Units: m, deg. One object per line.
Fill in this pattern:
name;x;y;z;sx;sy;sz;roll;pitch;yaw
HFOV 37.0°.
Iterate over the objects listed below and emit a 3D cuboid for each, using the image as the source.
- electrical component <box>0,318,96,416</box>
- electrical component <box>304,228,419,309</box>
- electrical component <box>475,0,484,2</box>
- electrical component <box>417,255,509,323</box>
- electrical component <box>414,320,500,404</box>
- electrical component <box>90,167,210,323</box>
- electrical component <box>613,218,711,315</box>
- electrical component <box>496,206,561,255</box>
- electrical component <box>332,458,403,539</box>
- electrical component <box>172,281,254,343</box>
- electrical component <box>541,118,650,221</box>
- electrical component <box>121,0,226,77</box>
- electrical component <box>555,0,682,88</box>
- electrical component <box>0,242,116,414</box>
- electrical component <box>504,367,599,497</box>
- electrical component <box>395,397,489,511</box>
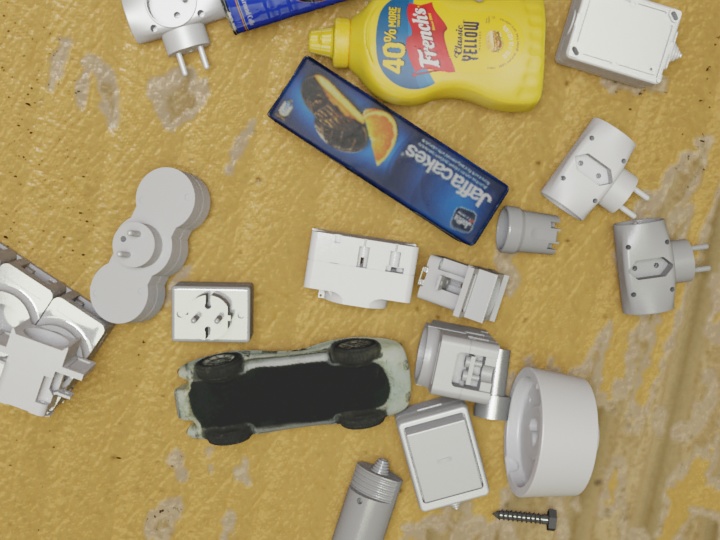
electrical component;-0.257;0.078;0.851;0.081;0.042;0.063;21;97;-2
electrical component;0.000;0.000;0.907;0.089;0.050;0.055;9;95;-2
electrical component;0.118;-0.278;0.858;0.079;0.063;0.121;39;77;21
electrical component;0.085;0.014;0.902;0.064;0.081;0.042;20;95;19
electrical component;0.078;0.075;0.896;0.056;0.089;0.050;11;95;-3
electrical component;-0.179;-0.020;0.885;0.052;0.074;0.138;28;94;12
electrical component;0.259;-0.006;0.915;0.079;0.043;0.077;-8;96;-1
electrical component;0.143;-0.032;0.913;0.046;0.040;0.040;7;96;-8
electrical component;0.008;0.202;0.931;0.043;0.043;0.081;18;95;-3
electrical component;-0.124;0.037;0.895;0.066;0.076;0.047;1;96;-1
electrical component;0.207;-0.074;0.907;0.079;0.043;0.077;35;94;-4
electrical component;-0.147;-0.201;0.888;0.077;0.044;0.079;-17;96;1
electrical component;0.217;-0.189;0.887;0.096;0.061;0.061;16;95;-3
electrical component;-0.294;0.041;0.900;0.150;0.061;0.089;34;94;-4
electrical component;0.165;0.137;0.899;0.060;0.108;0.108;6;96;-8
electrical component;0.071;0.162;0.920;0.062;0.061;0.096;-15;96;0
